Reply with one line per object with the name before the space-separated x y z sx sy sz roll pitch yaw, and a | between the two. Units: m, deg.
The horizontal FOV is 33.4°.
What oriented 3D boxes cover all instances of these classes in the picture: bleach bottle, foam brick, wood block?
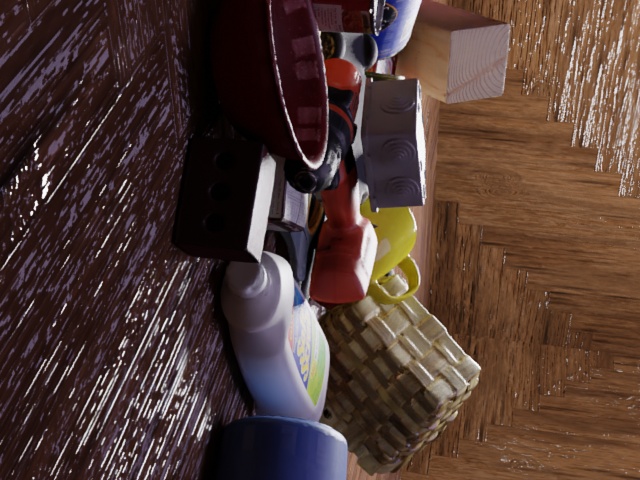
bleach bottle | -0.042 0.084 0.923 0.251 0.068 0.102 71 26 -64
foam brick | -0.064 -0.027 0.737 0.051 0.053 0.078 57 39 -75
wood block | 0.134 -0.243 1.336 0.206 0.090 0.090 35 -50 51

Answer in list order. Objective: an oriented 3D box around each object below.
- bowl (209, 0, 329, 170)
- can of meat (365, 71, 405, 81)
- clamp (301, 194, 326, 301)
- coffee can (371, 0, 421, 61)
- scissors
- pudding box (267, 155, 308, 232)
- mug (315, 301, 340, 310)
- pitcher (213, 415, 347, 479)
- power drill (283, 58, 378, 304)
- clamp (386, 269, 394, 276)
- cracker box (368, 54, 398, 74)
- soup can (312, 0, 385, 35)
bowl | -0.039 -0.127 0.764 0.162 0.055 0.162 -7 90 -77
can of meat | 0.031 -0.134 1.105 0.057 0.102 0.084 -31 128 -77
clamp | -0.007 0.001 1.138 0.120 0.039 0.171 -23 120 -76
coffee can | 0.057 -0.262 1.081 0.140 0.103 0.102 106 -5 -65
scissors | -0.030 0.020 1.044 0.096 0.016 0.202 25 75 -60
pudding box | -0.035 -0.067 0.939 0.090 0.039 0.113 25 68 -77
mug | 0.025 0.037 1.257 0.117 0.093 0.081 -46 -162 49
pitcher | -0.048 0.267 0.853 0.149 0.145 0.243 105 -8 -66
power drill | 0.011 -0.040 0.916 0.184 0.057 0.188 -73 161 -53
clamp | 0.073 0.028 1.384 0.165 0.036 0.209 -44 -163 51
cracker box | 0.038 -0.140 1.236 0.164 0.072 0.214 10 87 -79
soup can | -0.001 -0.201 0.853 0.068 0.102 0.068 7 90 -80
